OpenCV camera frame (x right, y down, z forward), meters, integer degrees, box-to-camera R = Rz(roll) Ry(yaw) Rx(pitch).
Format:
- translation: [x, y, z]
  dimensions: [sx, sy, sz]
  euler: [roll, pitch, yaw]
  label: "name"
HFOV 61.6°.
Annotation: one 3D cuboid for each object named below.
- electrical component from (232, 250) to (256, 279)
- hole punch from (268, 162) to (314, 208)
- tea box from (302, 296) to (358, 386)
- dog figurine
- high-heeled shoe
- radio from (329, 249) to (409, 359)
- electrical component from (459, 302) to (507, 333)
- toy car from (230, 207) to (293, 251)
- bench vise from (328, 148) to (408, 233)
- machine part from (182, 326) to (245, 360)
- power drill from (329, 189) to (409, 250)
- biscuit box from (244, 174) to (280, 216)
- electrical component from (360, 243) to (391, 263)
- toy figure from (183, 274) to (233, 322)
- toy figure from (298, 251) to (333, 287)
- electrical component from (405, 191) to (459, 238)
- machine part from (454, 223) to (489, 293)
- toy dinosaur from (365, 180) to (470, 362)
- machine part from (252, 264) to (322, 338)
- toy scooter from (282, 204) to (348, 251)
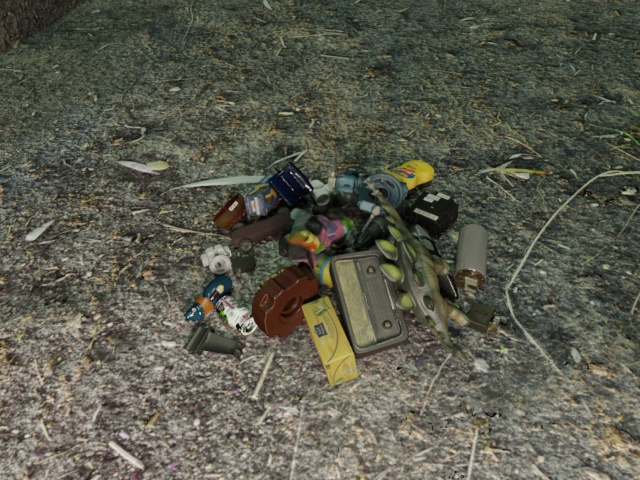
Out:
- translation: [-0.201, 0.065, 1.428]
  dimensions: [0.063, 0.021, 0.094]
  euler: [-7, 42, -2]
  label: "electrical component"
- translation: [-0.073, -0.169, 1.558]
  dimensions: [0.142, 0.092, 0.116]
  euler: [46, 24, -7]
  label: "hole punch"
- translation: [0.021, 0.220, 1.180]
  dimensions: [0.068, 0.098, 0.170]
  euler: [-19, 46, -6]
  label: "tea box"
- translation: [-0.005, -0.006, 1.293]
  dimensions: [0.192, 0.108, 0.219]
  euler: [-6, 18, -3]
  label: "dog figurine"
- translation: [0.290, 0.053, 1.380]
  dimensions: [0.145, 0.086, 0.249]
  euler: [-7, 51, -49]
  label: "high-heeled shoe"
- translation: [0.108, 0.140, 1.216]
  dimensions: [0.131, 0.073, 0.229]
  euler: [-12, 69, -8]
  label: "radio"
- translation: [0.368, 0.177, 1.230]
  dimensions: [0.102, 0.045, 0.078]
  euler: [23, 51, 28]
  label: "electrical component"
- translation: [-0.151, -0.029, 1.502]
  dimensions: [0.202, 0.053, 0.089]
  euler: [-20, 43, -13]
  label: "toy car"
- translation: [0.124, -0.126, 1.414]
  dimensions: [0.224, 0.128, 0.241]
  euler: [19, 27, -4]
  label: "bench vise"
- translation: [-0.239, 0.239, 1.233]
  dimensions: [0.139, 0.039, 0.084]
  euler: [12, 40, 21]
  label: "machine part"
- translation: [0.121, -0.078, 1.510]
  dimensions: [0.232, 0.085, 0.208]
  euler: [-32, 45, -28]
  label: "power drill"
- translation: [-0.157, -0.136, 1.571]
  dimensions: [0.059, 0.062, 0.203]
  euler: [-1, 26, 15]
  label: "biscuit box"
- translation: [0.165, 0.056, 1.383]
  dimensions: [0.075, 0.047, 0.119]
  euler: [-23, 44, -17]
  label: "electrical component"
- translation: [-0.273, 0.148, 1.316]
  dimensions: [0.058, 0.064, 0.154]
  euler: [27, 50, 12]
  label: "toy figure"
- translation: [0.031, 0.077, 1.341]
  dimensions: [0.180, 0.089, 0.082]
  euler: [25, 56, 25]
  label: "toy figure"
- translation: [0.321, -0.078, 1.505]
  dimensions: [0.115, 0.058, 0.134]
  euler: [29, 52, 29]
  label: "electrical component"
- translation: [0.382, 0.040, 1.356]
  dimensions: [0.079, 0.079, 0.243]
  euler: [8, 45, 14]
  label: "machine part"
- translation: [0.214, 0.063, 1.213]
  dimensions: [0.105, 0.198, 0.472]
  euler: [-36, 55, 21]
  label: "toy dinosaur"
- translation: [-0.074, 0.143, 1.226]
  dimensions: [0.179, 0.179, 0.056]
  euler: [-32, 51, -26]
  label: "machine part"
- translation: [-0.003, -0.004, 1.445]
  dimensions: [0.184, 0.075, 0.135]
  euler: [-34, 75, -12]
  label: "toy scooter"
